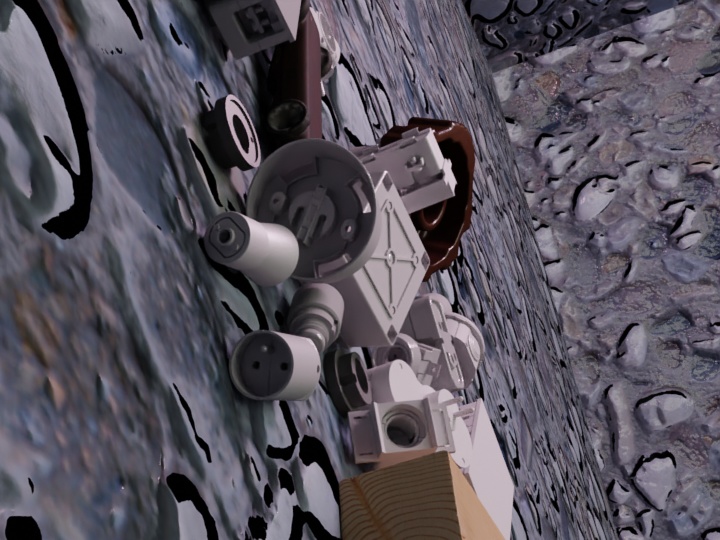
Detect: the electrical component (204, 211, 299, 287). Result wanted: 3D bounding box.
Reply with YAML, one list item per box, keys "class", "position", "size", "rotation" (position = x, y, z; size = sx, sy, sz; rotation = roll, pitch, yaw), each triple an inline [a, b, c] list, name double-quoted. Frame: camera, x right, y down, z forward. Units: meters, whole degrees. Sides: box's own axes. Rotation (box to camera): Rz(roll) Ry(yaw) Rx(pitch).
- class: "electrical component"
  position: [-0.074, -0.016, 0.713]
  size: [0.065, 0.044, 0.044]
  rotation: [25, 48, -65]

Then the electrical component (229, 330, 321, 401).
- class: "electrical component"
  position: [-0.049, 0.063, 0.700]
  size: [0.081, 0.043, 0.043]
  rotation: [23, 50, -71]

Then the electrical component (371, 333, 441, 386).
- class: "electrical component"
  position: [0.041, 0.084, 1.000]
  size: [0.055, 0.066, 0.048]
  rotation: [16, 91, -64]

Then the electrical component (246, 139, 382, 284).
- class: "electrical component"
  position: [-0.032, -0.040, 0.786]
  size: [0.064, 0.099, 0.099]
  rotation: [42, 32, -74]

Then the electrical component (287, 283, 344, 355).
- class: "electrical component"
  position: [-0.034, 0.041, 0.792]
  size: [0.078, 0.040, 0.040]
  rotation: [-81, 150, -61]

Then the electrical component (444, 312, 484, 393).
- class: "electrical component"
  position: [0.088, 0.088, 1.124]
  size: [0.051, 0.080, 0.080]
  rotation: [-59, 129, -65]

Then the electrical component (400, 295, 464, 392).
- class: "electrical component"
  position: [0.059, 0.080, 1.062]
  size: [0.054, 0.059, 0.095]
  rotation: [22, 51, -72]

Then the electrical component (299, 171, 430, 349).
- class: "electrical component"
  position: [0.002, -0.008, 0.893]
  size: [0.108, 0.056, 0.108]
  rotation: [62, 39, -34]

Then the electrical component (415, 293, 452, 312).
- class: "electrical component"
  position: [0.076, 0.049, 1.199]
  size: [0.055, 0.045, 0.045]
  rotation: [-4, 77, -75]

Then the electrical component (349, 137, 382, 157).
- class: "electrical component"
  position: [0.020, -0.120, 1.176]
  size: [0.045, 0.055, 0.045]
  rotation: [-18, 90, -76]

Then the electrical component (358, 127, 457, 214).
- class: "electrical component"
  position: [0.019, -0.079, 0.982]
  size: [0.078, 0.121, 0.063]
  rotation: [-68, 135, -69]

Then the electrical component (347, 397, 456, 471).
- class: "electrical component"
  position: [0.031, 0.134, 0.859]
  size: [0.063, 0.081, 0.042]
  rotation: [107, -23, -60]

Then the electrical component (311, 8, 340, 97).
- class: "electrical component"
  position: [-0.047, -0.208, 1.048]
  size: [0.077, 0.044, 0.079]
  rotation: [32, 42, -69]

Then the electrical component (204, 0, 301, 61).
- class: "electrical component"
  position: [-0.097, -0.265, 0.894]
  size: [0.186, 0.060, 0.105]
  rotation: [-89, 156, -53]

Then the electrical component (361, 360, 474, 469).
- class: "electrical component"
  position: [0.062, 0.125, 0.930]
  size: [0.138, 0.074, 0.052]
  rotation: [46, 35, -37]

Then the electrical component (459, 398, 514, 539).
- class: "electrical component"
  position: [0.103, 0.214, 1.059]
  size: [0.186, 0.060, 0.105]
  rotation: [-55, 125, -73]
